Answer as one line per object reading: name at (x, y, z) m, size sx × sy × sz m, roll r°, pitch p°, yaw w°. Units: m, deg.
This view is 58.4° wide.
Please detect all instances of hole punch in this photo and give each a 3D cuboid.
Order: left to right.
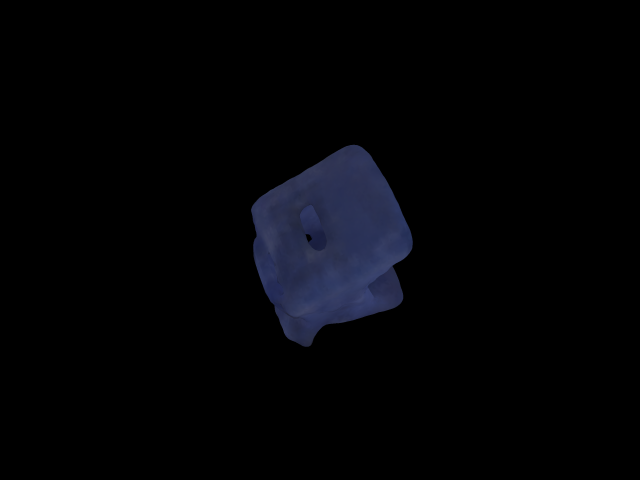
hole punch at (0.004, 0.001, 0.400) m, size 0.101 × 0.091 × 0.108 m, roll -15°, pitch 54°, yaw -11°
